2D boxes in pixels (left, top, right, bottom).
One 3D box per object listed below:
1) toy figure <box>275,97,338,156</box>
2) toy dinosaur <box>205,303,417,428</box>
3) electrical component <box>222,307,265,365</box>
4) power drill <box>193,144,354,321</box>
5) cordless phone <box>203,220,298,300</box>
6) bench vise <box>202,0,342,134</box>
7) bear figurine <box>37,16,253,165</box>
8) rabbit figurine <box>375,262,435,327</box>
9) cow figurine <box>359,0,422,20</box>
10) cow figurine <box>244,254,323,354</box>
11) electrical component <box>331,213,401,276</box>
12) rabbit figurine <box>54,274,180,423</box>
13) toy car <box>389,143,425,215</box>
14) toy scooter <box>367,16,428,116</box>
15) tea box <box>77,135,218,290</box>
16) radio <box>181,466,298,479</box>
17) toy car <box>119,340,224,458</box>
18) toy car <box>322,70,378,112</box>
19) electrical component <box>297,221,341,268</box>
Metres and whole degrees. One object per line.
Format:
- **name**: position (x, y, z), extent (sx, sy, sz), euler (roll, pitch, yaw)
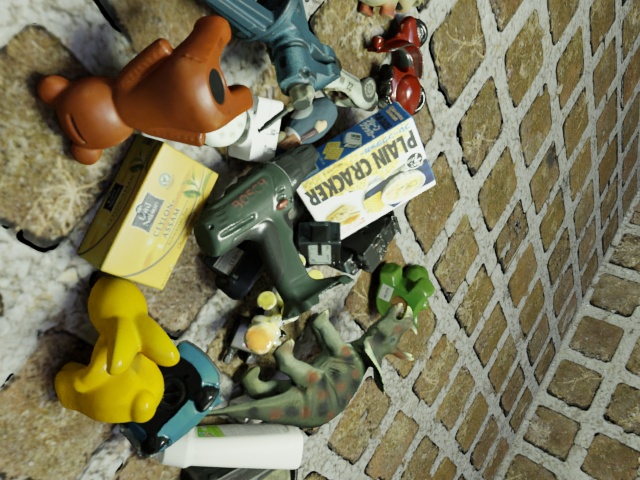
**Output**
- **toy figure**: position (-0.038, -0.162, 0.832), extent (0.154, 0.064, 0.057), euler (-45, 100, -21)
- **toy dinosaur**: position (0.002, 0.247, 0.941), extent (0.405, 0.192, 0.131), euler (-35, 169, -32)
- **electrical component**: position (-0.116, 0.163, 0.904), extent (0.078, 0.045, 0.102), euler (17, 90, -23)
- **power drill**: position (-0.040, -0.010, 0.738), extent (0.232, 0.086, 0.207), euler (-33, 98, -34)
- **cordless phone**: position (-0.093, 0.040, 0.857), extent (0.146, 0.089, 0.184), euler (-58, 159, -14)
- **bench vise**: position (-0.076, -0.274, 0.659), extent (0.240, 0.129, 0.223), euler (16, 68, -52)
- **bear figurine**: position (-0.191, -0.157, 0.596), extent (0.132, 0.196, 0.120), euler (-71, 149, -50)
- **rabbit figurine**: position (0.203, 0.122, 1.202), extent (0.170, 0.121, 0.158), euler (-31, 133, -56)
- **cow figurine**: position (0.104, -0.428, 0.867), extent (0.195, 0.086, 0.127), euler (6, 108, -50)
- **cow figurine**: position (-0.065, 0.110, 0.859), extent (0.167, 0.068, 0.098), euler (-53, 174, -22)
- **electrical component**: position (0.067, 0.001, 0.985), extent (0.134, 0.115, 0.058), euler (-50, 136, -25)
- **rabbit figurine**: position (-0.251, 0.130, 0.660), extent (0.122, 0.162, 0.173), euler (-2, 94, -37)
- **toy car**: position (0.155, -0.120, 1.086), extent (0.202, 0.053, 0.089), euler (-58, 143, -15)
- **toy scooter**: position (0.135, -0.306, 0.961), extent (0.135, 0.075, 0.183), euler (-14, 113, -46)
- **tea box**: position (-0.215, -0.034, 0.678), extent (0.098, 0.068, 0.169), euler (29, 85, -52)
- **radio**: position (-0.138, 0.424, 0.965), extent (0.229, 0.073, 0.131), euler (-14, 117, -47)
- **toy car**: position (-0.206, 0.236, 0.785), extent (0.161, 0.109, 0.102), euler (-51, 156, -8)
- **toy car**: position (0.018, -0.251, 0.847), extent (0.201, 0.074, 0.056), euler (10, 98, -51)
- **electrical component**: position (-0.002, -0.003, 0.889), extent (0.119, 0.075, 0.048), euler (82, 6, -50)
